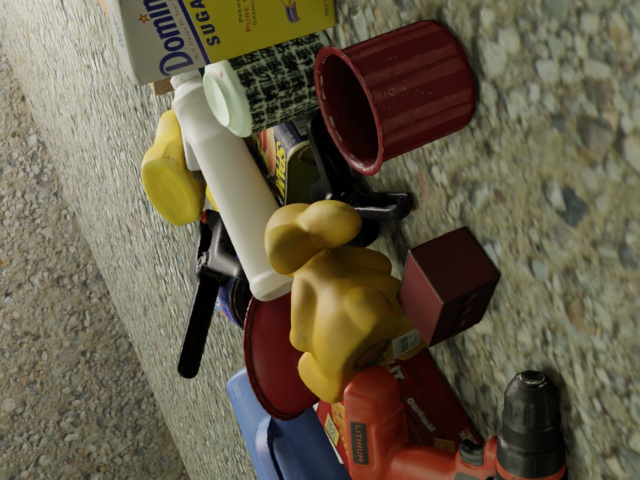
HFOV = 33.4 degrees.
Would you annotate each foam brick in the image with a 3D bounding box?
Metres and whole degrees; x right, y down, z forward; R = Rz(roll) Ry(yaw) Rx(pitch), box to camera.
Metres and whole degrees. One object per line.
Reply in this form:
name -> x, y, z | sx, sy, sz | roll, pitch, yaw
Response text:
foam brick -> 0.098, 0.036, 0.824 | 0.051, 0.053, 0.078 | 58, 161, 26

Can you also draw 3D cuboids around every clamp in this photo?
clamp -> -0.123, 0.043, 1.197 | 0.165, 0.036, 0.210 | -59, 24, 25
clamp -> 0.032, -0.032, 0.950 | 0.120, 0.039, 0.171 | 50, 164, 24

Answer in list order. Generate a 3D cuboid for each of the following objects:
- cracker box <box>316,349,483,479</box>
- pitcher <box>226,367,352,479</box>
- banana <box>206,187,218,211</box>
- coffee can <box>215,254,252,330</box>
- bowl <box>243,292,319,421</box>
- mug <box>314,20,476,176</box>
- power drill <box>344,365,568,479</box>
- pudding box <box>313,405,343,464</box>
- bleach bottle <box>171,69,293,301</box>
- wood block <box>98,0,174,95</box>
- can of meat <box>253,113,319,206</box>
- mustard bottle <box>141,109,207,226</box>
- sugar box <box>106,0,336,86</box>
cracker box -> 0.071, 0.187, 1.052 | 0.164, 0.072, 0.214 | 58, 160, 22
pitcher -> -0.031, 0.268, 1.346 | 0.243, 0.144, 0.149 | 64, 154, 17
banana -> -0.139, -0.074, 1.391 | 0.198, 0.037, 0.070 | 58, 159, 26
coffee can -> -0.082, 0.053, 1.274 | 0.140, 0.102, 0.103 | 22, 133, 65
bowl -> -0.017, 0.114, 1.157 | 0.055, 0.161, 0.162 | -6, 111, 30
mug -> 0.052, -0.095, 0.744 | 0.093, 0.081, 0.117 | 57, 160, 27
power drill -> 0.107, 0.163, 0.849 | 0.188, 0.057, 0.184 | 18, 123, 37
pudding box -> 0.033, 0.212, 1.247 | 0.090, 0.039, 0.114 | 64, 160, 11
bleach bottle -> -0.086, -0.064, 1.058 | 0.251, 0.068, 0.102 | 63, 180, 7
wood block -> -0.191, -0.274, 1.207 | 0.206, 0.090, 0.090 | 56, 160, 29
can of meat -> -0.023, -0.090, 1.011 | 0.084, 0.057, 0.102 | 60, 161, 30
mustard bottle -> -0.165, -0.107, 1.298 | 0.191, 0.058, 0.096 | -83, -30, -54
sugar box -> -0.077, -0.191, 0.840 | 0.048, 0.176, 0.093 | 48, 154, 47
